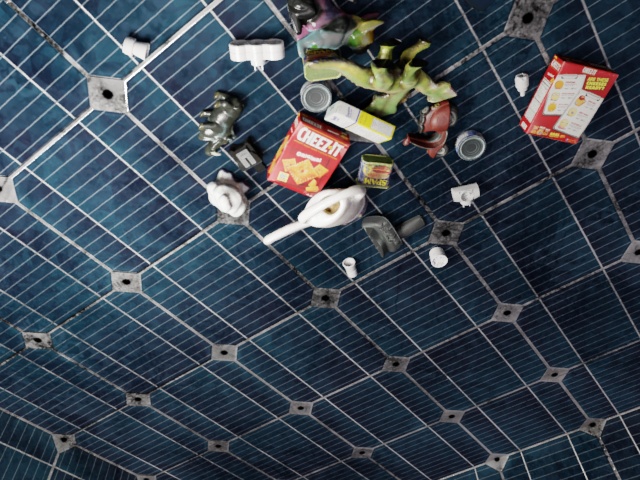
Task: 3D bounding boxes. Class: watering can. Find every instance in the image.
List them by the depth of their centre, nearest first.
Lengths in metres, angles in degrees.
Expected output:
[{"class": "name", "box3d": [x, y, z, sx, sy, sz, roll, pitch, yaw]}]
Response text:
[{"class": "watering can", "box3d": [0.005, -0.078, 1.543, 0.344, 0.225, 0.105, -29, 79, 29]}]

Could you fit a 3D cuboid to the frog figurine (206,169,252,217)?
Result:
[{"class": "frog figurine", "box3d": [-0.274, -0.118, 1.515, 0.122, 0.163, 0.135, -25, 125, 19]}]

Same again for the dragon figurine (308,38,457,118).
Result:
[{"class": "dragon figurine", "box3d": [0.164, -0.393, 1.332, 0.411, 0.125, 0.237, -6, 150, -9]}]
